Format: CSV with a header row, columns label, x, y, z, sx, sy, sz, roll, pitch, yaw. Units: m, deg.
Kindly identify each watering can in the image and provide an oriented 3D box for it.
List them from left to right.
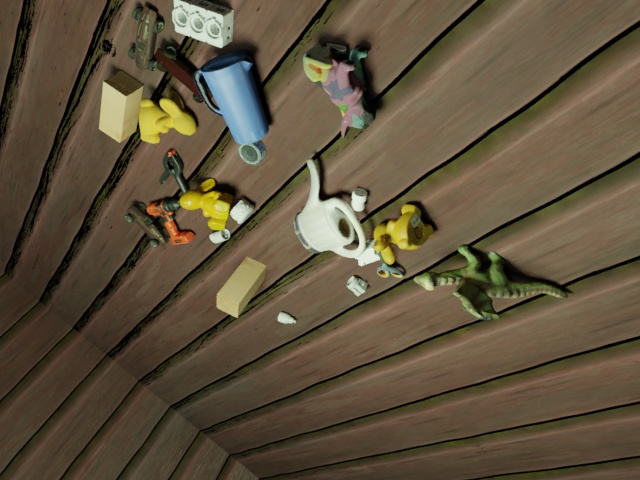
label,x,y,z,sx,sy,sz,roll,pitch,yaw
watering can,0.005,-0.081,1.605,0.222,0.106,0.345,-21,108,42

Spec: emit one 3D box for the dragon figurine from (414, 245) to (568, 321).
label,x,y,z,sx,sy,sz,roll,pitch,yaw
dragon figurine,0.468,0.146,1.430,0.412,0.248,0.119,17,129,20
